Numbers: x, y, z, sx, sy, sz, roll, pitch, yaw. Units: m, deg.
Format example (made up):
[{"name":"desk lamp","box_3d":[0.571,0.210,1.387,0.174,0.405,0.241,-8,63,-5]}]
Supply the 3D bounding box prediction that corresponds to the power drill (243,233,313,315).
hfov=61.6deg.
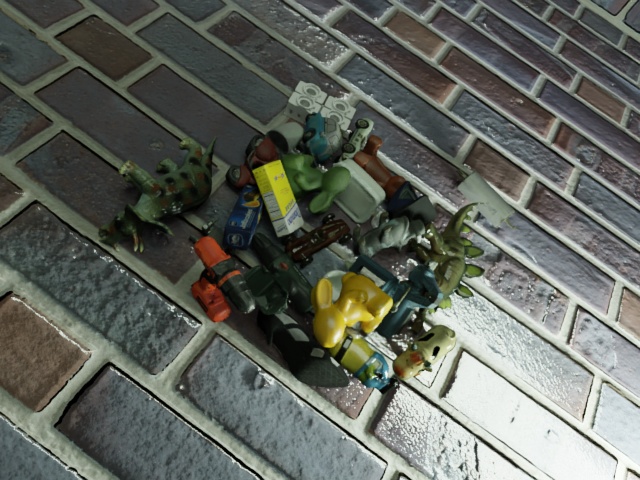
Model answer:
[{"name":"power drill","box_3d":[-0.107,0.082,1.213,0.086,0.207,0.232,-43,86,10]}]

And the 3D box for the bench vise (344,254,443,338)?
[{"name":"bench vise","box_3d":[0.166,0.105,1.293,0.241,0.223,0.129,37,16,24]}]

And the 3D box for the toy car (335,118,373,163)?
[{"name":"toy car","box_3d":[0.099,-0.276,1.553,0.056,0.073,0.202,29,55,-2]}]

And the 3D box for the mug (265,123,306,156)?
[{"name":"mug","box_3d":[-0.081,-0.277,1.485,0.110,0.080,0.107,36,46,8]}]

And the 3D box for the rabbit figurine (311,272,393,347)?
[{"name":"rabbit figurine","box_3d":[0.049,0.151,1.163,0.173,0.122,0.162,-41,84,-24]}]

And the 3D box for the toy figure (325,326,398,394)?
[{"name":"toy figure","box_3d":[0.092,0.274,1.218,0.180,0.082,0.089,48,54,8]}]

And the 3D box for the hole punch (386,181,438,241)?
[{"name":"hole punch","box_3d":[0.236,-0.081,1.445,0.116,0.142,0.092,-36,48,3]}]

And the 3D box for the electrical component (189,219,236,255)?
[{"name":"electrical component","box_3d":[-0.248,0.000,1.275,0.102,0.045,0.078,41,54,6]}]

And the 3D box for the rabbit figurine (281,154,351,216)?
[{"name":"rabbit figurine","box_3d":[-0.008,-0.145,1.382,0.170,0.121,0.159,3,89,16]}]

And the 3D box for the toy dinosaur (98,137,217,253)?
[{"name":"toy dinosaur","box_3d":[-0.339,-0.120,1.278,0.405,0.131,0.192,-36,90,-38]}]

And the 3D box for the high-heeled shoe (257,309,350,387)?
[{"name":"high-heeled shoe","box_3d":[-0.038,0.235,1.217,0.248,0.086,0.145,35,22,-18]}]

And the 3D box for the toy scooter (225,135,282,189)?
[{"name":"toy scooter","box_3d":[-0.150,-0.186,1.407,0.135,0.075,0.184,31,58,-1]}]

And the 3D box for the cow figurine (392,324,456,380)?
[{"name":"cow figurine","box_3d":[0.246,0.262,1.253,0.195,0.127,0.085,-26,70,-34]}]

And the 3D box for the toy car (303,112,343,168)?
[{"name":"toy car","box_3d":[0.013,-0.284,1.493,0.103,0.109,0.162,-5,50,12]}]

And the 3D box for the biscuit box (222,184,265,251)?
[{"name":"biscuit box","box_3d":[-0.177,-0.056,1.283,0.063,0.059,0.203,13,36,-1]}]

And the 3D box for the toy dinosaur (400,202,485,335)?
[{"name":"toy dinosaur","box_3d":[0.336,0.049,1.435,0.198,0.105,0.471,29,63,-9]}]

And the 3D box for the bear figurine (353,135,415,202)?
[{"name":"bear figurine","box_3d":[0.182,-0.176,1.495,0.196,0.131,0.120,36,59,10]}]

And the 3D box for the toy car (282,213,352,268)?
[{"name":"toy car","box_3d":[-0.003,-0.004,1.367,0.202,0.053,0.089,-28,70,-30]}]

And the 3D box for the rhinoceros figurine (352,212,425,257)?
[{"name":"rhinoceros figurine","box_3d":[0.175,-0.007,1.375,0.190,0.112,0.073,-22,35,4]}]

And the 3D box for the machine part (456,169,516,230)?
[{"name":"machine part","box_3d":[0.495,-0.122,1.608,0.079,0.079,0.243,-33,76,-33]}]
